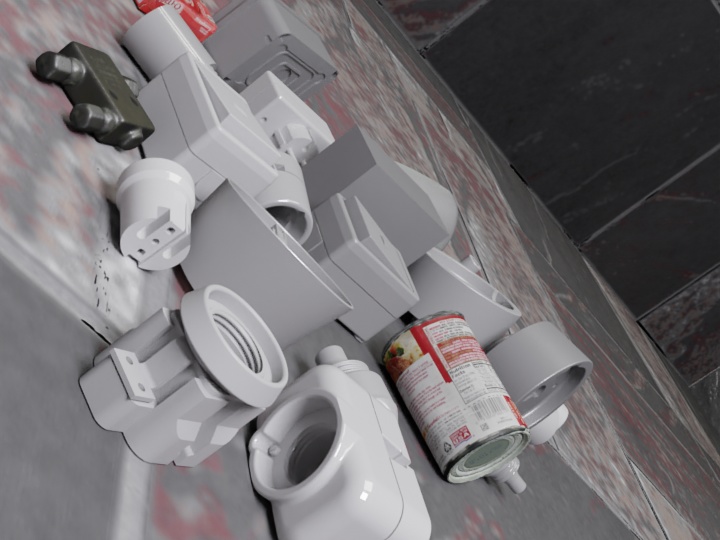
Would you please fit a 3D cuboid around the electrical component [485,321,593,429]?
[{"bbox_3d":[0.132,0.088,0.895,0.060,0.108,0.108,53,12,25],"label":"electrical component"}]

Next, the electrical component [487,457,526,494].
[{"bbox_3d":[0.103,0.143,0.809,0.061,0.035,0.035,52,14,-15],"label":"electrical component"}]

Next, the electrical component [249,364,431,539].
[{"bbox_3d":[-0.012,0.094,0.508,0.059,0.054,0.095,43,17,-36],"label":"electrical component"}]

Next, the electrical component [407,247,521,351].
[{"bbox_3d":[0.077,0.031,0.925,0.108,0.060,0.108,34,10,-6],"label":"electrical component"}]

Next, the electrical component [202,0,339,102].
[{"bbox_3d":[-0.080,-0.188,0.932,0.057,0.078,0.113,62,16,20],"label":"electrical component"}]

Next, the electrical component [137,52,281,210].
[{"bbox_3d":[-0.096,-0.087,0.664,0.062,0.061,0.096,38,20,-47],"label":"electrical component"}]

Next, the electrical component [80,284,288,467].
[{"bbox_3d":[-0.068,0.043,0.447,0.058,0.057,0.078,60,15,25],"label":"electrical component"}]

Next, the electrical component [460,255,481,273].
[{"bbox_3d":[0.084,0.010,1.012,0.048,0.062,0.048,49,14,-17],"label":"electrical component"}]

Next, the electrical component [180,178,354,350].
[{"bbox_3d":[-0.053,-0.004,0.594,0.099,0.064,0.099,49,15,-17],"label":"electrical component"}]

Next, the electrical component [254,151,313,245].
[{"bbox_3d":[-0.059,-0.041,0.691,0.055,0.055,0.047,39,23,-44],"label":"electrical component"}]

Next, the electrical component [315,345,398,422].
[{"bbox_3d":[-0.007,0.071,0.607,0.043,0.043,0.062,36,20,-50],"label":"electrical component"}]

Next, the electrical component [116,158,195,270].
[{"bbox_3d":[-0.104,-0.028,0.544,0.040,0.040,0.046,42,24,-37],"label":"electrical component"}]

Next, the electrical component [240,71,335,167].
[{"bbox_3d":[-0.056,-0.102,0.861,0.083,0.047,0.075,38,20,-46],"label":"electrical component"}]

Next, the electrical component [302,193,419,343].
[{"bbox_3d":[0.000,0.000,0.765,0.096,0.061,0.061,43,17,-37],"label":"electrical component"}]

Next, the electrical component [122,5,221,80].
[{"bbox_3d":[-0.122,-0.136,0.740,0.081,0.043,0.043,53,14,0],"label":"electrical component"}]

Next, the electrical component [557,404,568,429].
[{"bbox_3d":[0.169,0.127,1.051,0.078,0.040,0.040,50,14,-14],"label":"electrical component"}]

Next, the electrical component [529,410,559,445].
[{"bbox_3d":[0.145,0.127,0.971,0.065,0.044,0.044,33,23,-42],"label":"electrical component"}]
